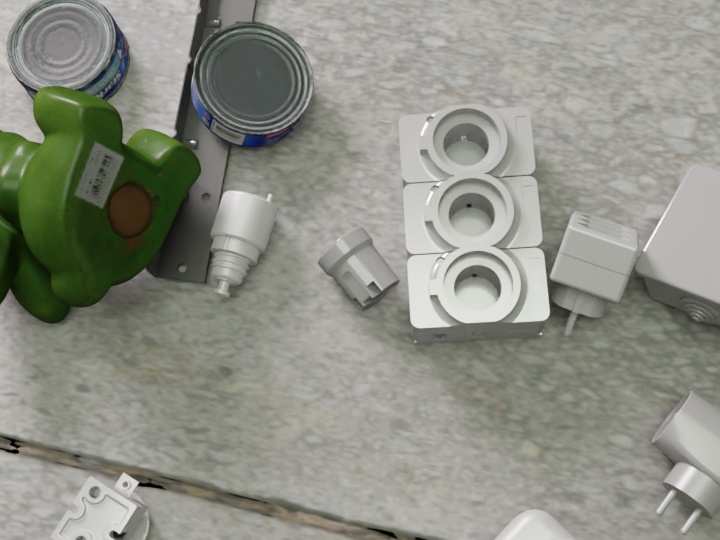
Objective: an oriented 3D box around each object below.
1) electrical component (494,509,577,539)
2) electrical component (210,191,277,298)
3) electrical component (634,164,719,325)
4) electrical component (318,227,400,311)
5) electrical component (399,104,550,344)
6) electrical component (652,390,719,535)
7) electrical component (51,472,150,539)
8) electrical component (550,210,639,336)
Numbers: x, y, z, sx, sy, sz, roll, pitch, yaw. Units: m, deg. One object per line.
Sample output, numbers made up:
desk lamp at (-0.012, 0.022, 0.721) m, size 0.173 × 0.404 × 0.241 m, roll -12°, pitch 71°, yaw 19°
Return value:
electrical component at (0.124, 0.197, 0.669) m, size 0.095 × 0.059 × 0.054 m, roll 43°, pitch 81°, yaw 13°
electrical component at (-0.086, -0.019, 0.753) m, size 0.040 × 0.040 × 0.078 m, roll 14°, pitch 76°, yaw 8°
electrical component at (0.243, -0.011, 0.710) m, size 0.100 × 0.048 × 0.099 m, roll 24°, pitch 75°, yaw 33°
electrical component at (0.000, 0.000, 0.743) m, size 0.040 × 0.040 × 0.046 m, roll -38°, pitch 80°, yaw -6°
electrical component at (0.076, -0.031, 0.734) m, size 0.089 × 0.061 × 0.150 m, roll -4°, pitch 74°, yaw 3°
electrical component at (0.221, 0.131, 0.689) m, size 0.077 × 0.043 × 0.079 m, roll 37°, pitch 80°, yaw 12°
electrical component at (-0.165, 0.165, 0.700) m, size 0.048 × 0.055 × 0.066 m, roll 30°, pitch 79°, yaw 11°
electrical component at (0.152, 0.007, 0.721) m, size 0.047 × 0.066 × 0.076 m, roll 20°, pitch 106°, yaw 9°
